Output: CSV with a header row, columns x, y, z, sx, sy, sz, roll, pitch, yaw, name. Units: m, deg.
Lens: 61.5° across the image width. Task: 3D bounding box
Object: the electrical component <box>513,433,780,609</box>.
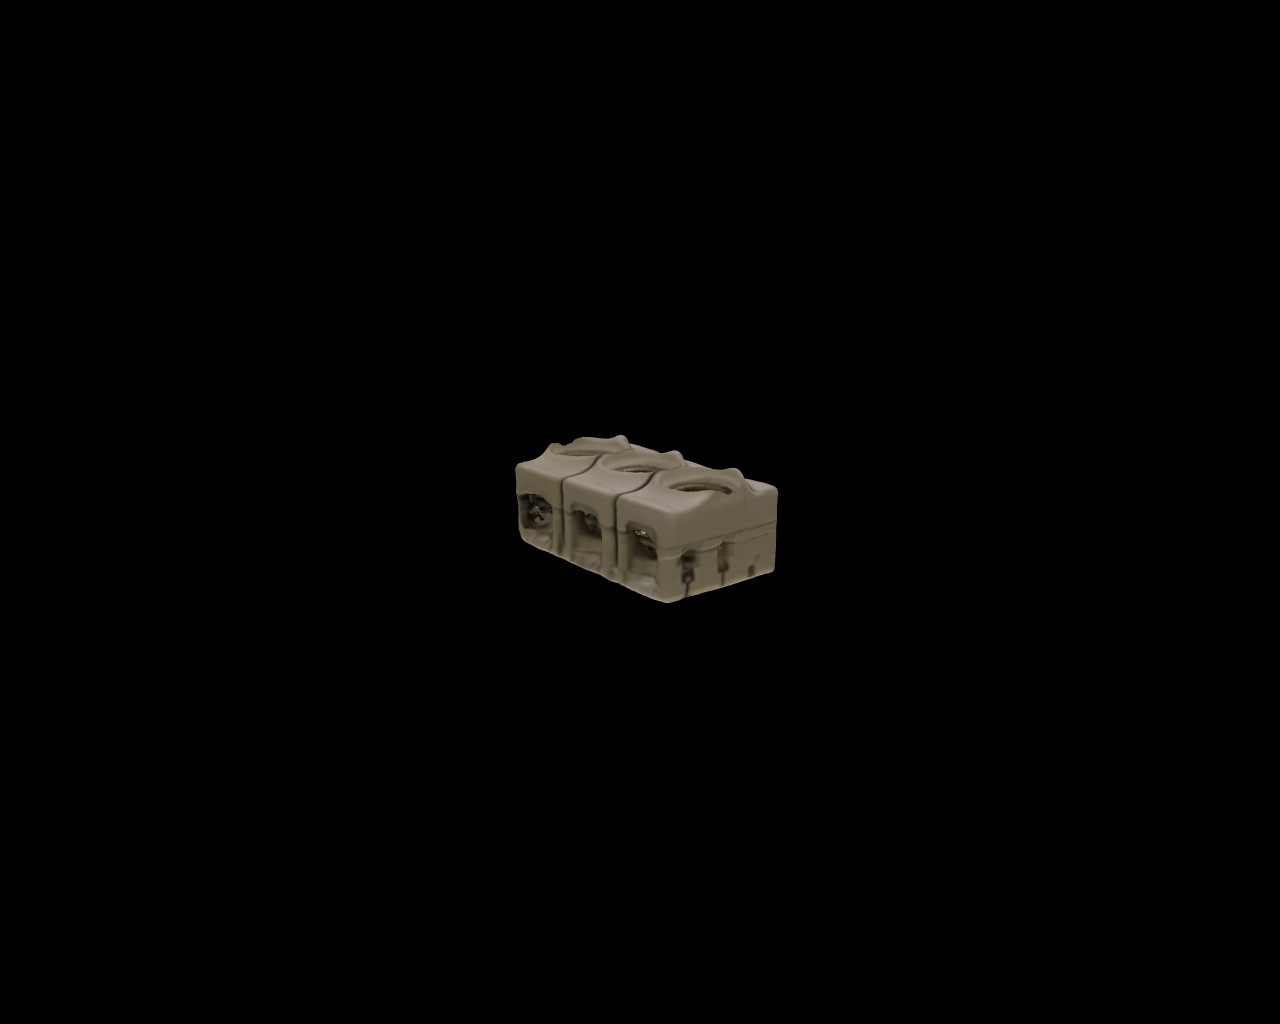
x,y,z,sx,sy,sz,roll,pitch,yaw,name
0.001,-0.003,0.650,0.090,0.061,0.150,-14,22,-38,electrical component
